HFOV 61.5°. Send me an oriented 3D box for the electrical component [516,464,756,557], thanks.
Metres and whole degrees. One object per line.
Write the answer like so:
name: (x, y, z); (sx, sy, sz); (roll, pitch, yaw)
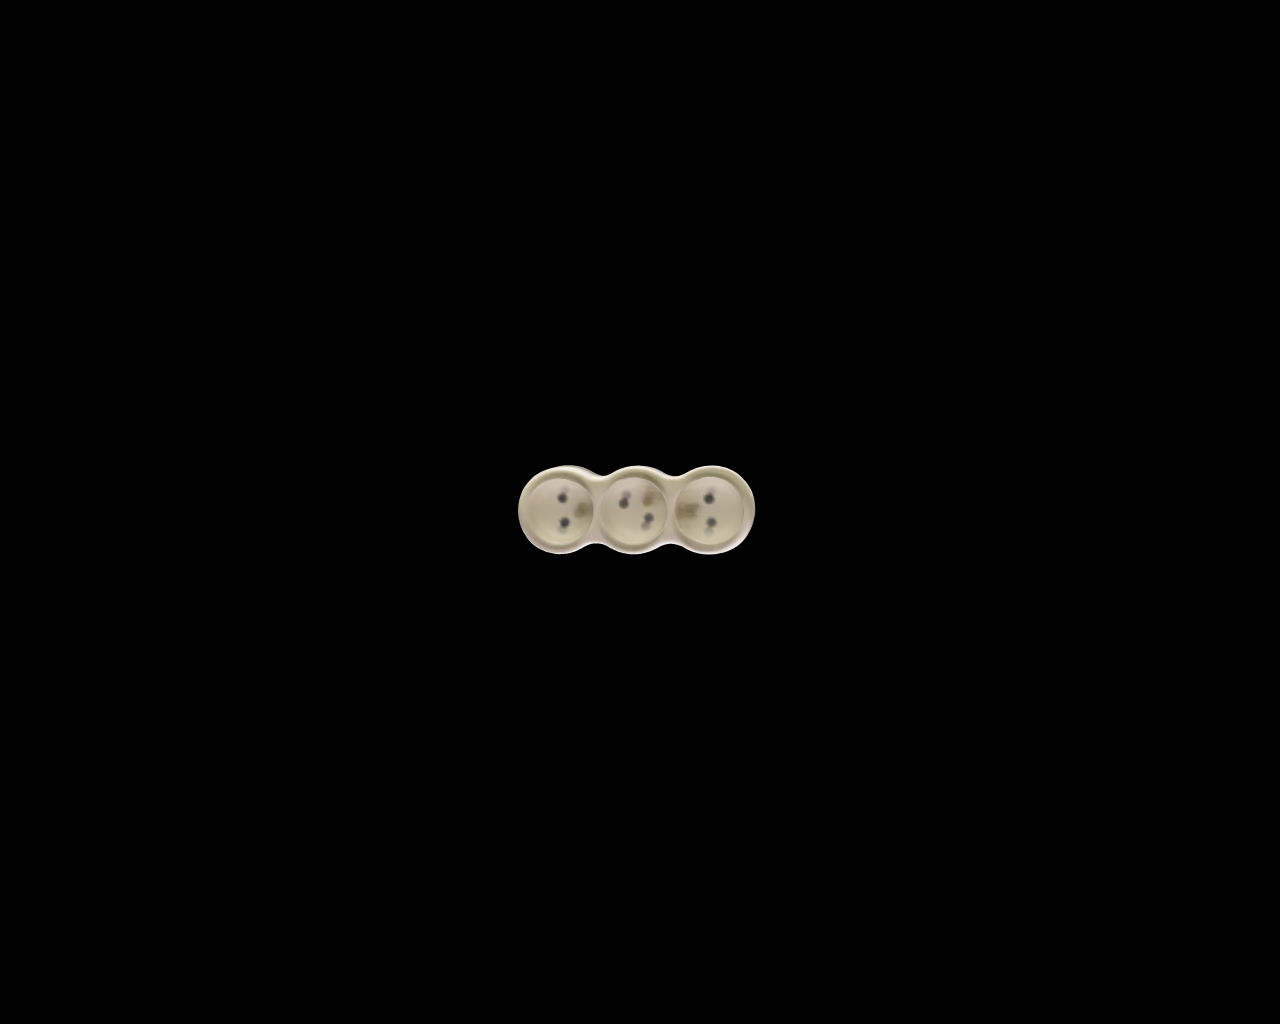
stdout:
electrical component: (0.001, -0.003, 0.650); (0.138, 0.052, 0.074); (0, 4, 7)
